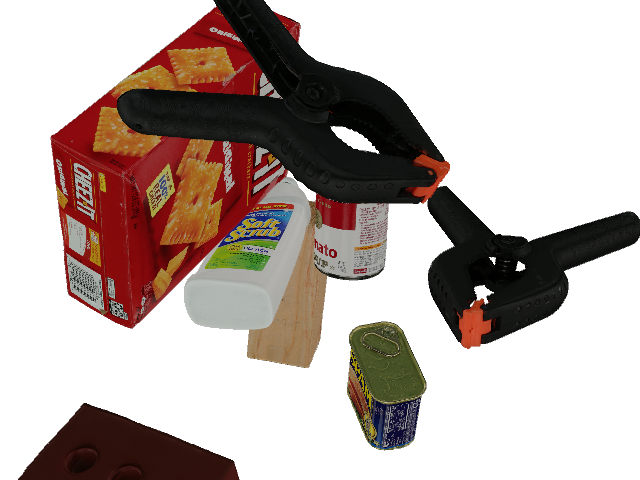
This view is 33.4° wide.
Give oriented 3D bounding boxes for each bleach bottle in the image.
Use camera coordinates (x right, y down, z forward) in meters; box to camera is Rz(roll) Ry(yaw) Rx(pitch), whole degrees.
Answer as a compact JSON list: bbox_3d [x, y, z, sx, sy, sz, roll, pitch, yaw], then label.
[{"bbox_3d":[-0.073,0.001,1.233,0.102,0.068,0.250,3,34,11],"label":"bleach bottle"}]

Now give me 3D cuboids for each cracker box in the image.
[{"bbox_3d":[-0.101,-0.060,0.800,0.072,0.164,0.213,28,50,18],"label":"cracker box"}]

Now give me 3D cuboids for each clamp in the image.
[{"bbox_3d":[0.124,0.012,0.762,0.165,0.036,0.209,12,28,26],"label":"clamp"},{"bbox_3d":[-0.018,-0.064,0.561,0.171,0.120,0.039,35,-28,7],"label":"clamp"}]

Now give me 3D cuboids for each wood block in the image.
[{"bbox_3d":[-0.041,0.055,1.442,0.090,0.206,0.090,9,22,7],"label":"wood block"}]

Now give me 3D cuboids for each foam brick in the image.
[{"bbox_3d":[-0.076,0.113,0.437,0.078,0.051,0.053,16,43,22],"label":"foam brick"}]

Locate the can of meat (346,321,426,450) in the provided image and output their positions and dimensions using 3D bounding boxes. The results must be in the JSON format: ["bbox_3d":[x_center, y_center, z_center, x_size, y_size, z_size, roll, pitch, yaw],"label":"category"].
[{"bbox_3d":[0.063,0.147,1.071,0.057,0.084,0.102,-10,44,-13],"label":"can of meat"}]

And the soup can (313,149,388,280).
[{"bbox_3d":[0.029,-0.024,0.968,0.068,0.102,0.068,2,25,-1],"label":"soup can"}]
